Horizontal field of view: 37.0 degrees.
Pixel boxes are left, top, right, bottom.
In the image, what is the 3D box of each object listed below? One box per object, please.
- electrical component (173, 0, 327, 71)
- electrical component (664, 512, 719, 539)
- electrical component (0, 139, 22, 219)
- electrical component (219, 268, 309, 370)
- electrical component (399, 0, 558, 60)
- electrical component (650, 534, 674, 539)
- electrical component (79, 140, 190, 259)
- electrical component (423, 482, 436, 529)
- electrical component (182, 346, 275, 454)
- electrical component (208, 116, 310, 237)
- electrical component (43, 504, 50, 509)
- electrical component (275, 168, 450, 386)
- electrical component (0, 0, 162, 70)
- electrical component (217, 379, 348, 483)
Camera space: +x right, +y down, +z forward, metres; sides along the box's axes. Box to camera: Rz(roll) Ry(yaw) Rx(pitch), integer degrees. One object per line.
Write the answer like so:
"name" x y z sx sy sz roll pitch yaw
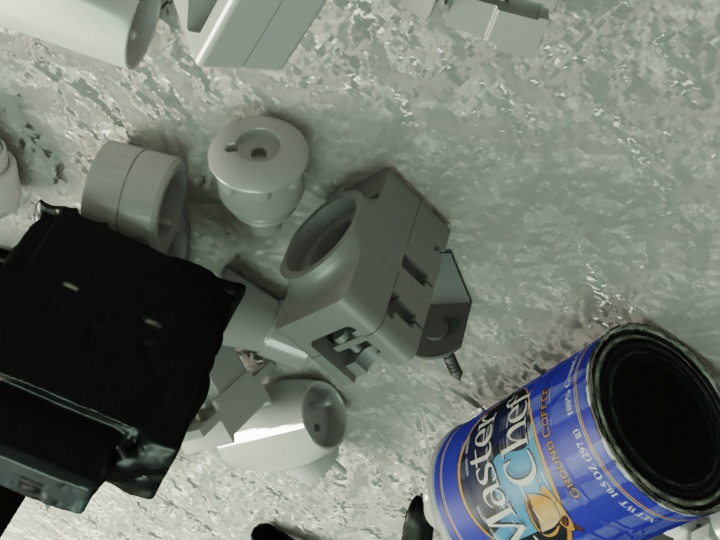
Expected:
"electrical component" -0.033 -0.123 0.416 0.076 0.083 0.047 -4 152 -35
"electrical component" 0.222 0.154 0.641 0.066 0.048 0.055 22 147 -4
"electrical component" -0.202 -0.056 0.577 0.035 0.035 0.061 15 137 5
"electrical component" -0.055 0.031 0.613 0.065 0.044 0.044 23 139 -12
"electrical component" 0.047 -0.115 0.410 0.055 0.048 0.066 13 140 -5
"electrical component" 0.195 0.204 0.693 0.096 0.061 0.061 30 138 -13
"electrical component" -0.136 -0.013 0.585 0.074 0.052 0.138 15 139 5
"electrical component" 0.059 0.159 0.716 0.035 0.035 0.061 9 142 11
"electrical component" -0.093 0.070 0.649 0.042 0.081 0.063 -18 105 34
"electrical component" -0.048 -0.041 0.529 0.048 0.048 0.062 12 146 8
"electrical component" -0.203 0.130 0.751 0.047 0.075 0.083 21 139 -2
"electrical component" 0.000 0.000 0.520 0.050 0.089 0.056 -25 123 39
"electrical component" -0.127 -0.132 0.458 0.077 0.043 0.079 19 139 0
"electrical component" -0.040 0.111 0.692 0.077 0.043 0.079 -19 127 36
